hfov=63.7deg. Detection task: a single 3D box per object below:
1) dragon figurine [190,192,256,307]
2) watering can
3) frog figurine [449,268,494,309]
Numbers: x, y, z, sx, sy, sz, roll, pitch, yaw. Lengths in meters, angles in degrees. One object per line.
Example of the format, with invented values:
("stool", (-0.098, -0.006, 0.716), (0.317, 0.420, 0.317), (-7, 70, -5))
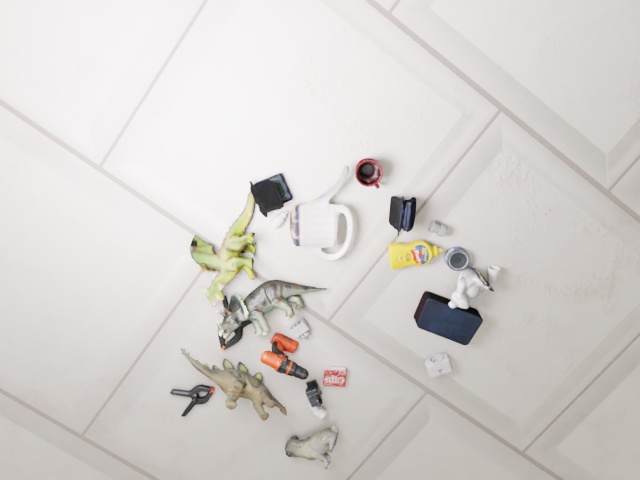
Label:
("dragon figurine", (-0.345, 0.030, 1.829), (0.243, 0.411, 0.122), (0, -2, 1))
("watering can", (0.005, -0.091, 1.798), (0.224, 0.343, 0.105), (1, 16, 0))
("frog figurine", (0.529, 0.181, 1.870), (0.158, 0.125, 0.136), (-37, -27, 14))
